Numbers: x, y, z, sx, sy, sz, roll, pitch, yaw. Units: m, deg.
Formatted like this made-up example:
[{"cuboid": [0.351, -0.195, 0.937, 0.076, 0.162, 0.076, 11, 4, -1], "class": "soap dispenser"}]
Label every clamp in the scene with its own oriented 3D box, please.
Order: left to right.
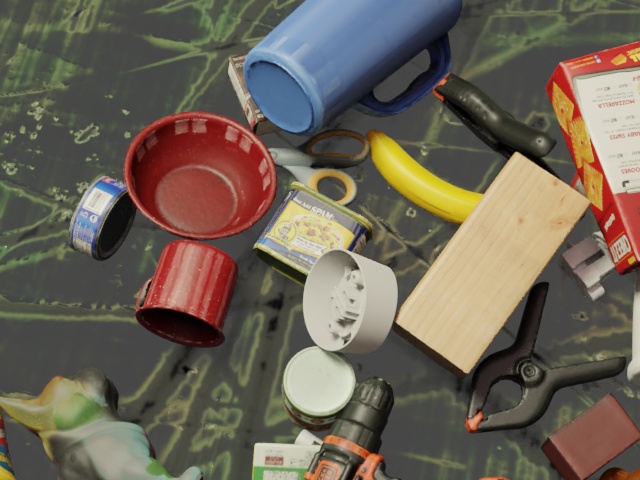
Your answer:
[{"cuboid": [0.191, -0.115, 1.118, 0.036, 0.164, 0.210, -43, 62, 0], "class": "clamp"}, {"cuboid": [0.205, 0.123, 1.067, 0.171, 0.039, 0.120, -31, 65, -10], "class": "clamp"}]

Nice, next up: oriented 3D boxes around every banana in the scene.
[{"cuboid": [0.129, -0.057, 1.150, 0.198, 0.037, 0.069, 24, 52, 10], "class": "banana"}]

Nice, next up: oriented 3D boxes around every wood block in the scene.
[{"cuboid": [0.167, 0.028, 1.057, 0.090, 0.091, 0.206, 35, 84, 10], "class": "wood block"}]

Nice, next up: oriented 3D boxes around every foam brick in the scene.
[{"cuboid": [0.261, 0.195, 1.027, 0.078, 0.053, 0.051, -33, 70, -10], "class": "foam brick"}]

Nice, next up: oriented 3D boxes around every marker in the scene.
[{"cuboid": [0.030, 0.225, 1.041, 0.121, 0.020, 0.020, 31, 72, 14], "class": "marker"}]

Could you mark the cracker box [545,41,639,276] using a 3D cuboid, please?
[{"cuboid": [0.340, -0.090, 1.057, 0.164, 0.072, 0.214, -16, 76, -6], "class": "cracker box"}]

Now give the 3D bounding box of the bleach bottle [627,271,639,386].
[{"cuboid": [0.365, 0.025, 1.091, 0.102, 0.068, 0.251, 5, 65, 2], "class": "bleach bottle"}]

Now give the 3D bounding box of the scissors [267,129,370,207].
[{"cuboid": [-0.042, -0.073, 1.170, 0.202, 0.016, 0.096, -8, 79, 10], "class": "scissors"}]

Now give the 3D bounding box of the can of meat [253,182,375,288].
[{"cuboid": [-0.007, 0.001, 1.117, 0.102, 0.057, 0.084, 29, 73, 14], "class": "can of meat"}]

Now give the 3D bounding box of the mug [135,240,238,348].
[{"cuboid": [-0.140, 0.055, 1.090, 0.117, 0.093, 0.081, -8, 55, 38], "class": "mug"}]

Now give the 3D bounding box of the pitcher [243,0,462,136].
[{"cuboid": [0.039, -0.210, 1.141, 0.149, 0.145, 0.242, 35, 59, 19], "class": "pitcher"}]

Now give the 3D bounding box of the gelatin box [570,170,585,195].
[{"cuboid": [0.313, -0.079, 1.129, 0.089, 0.073, 0.030, -30, 71, -11], "class": "gelatin box"}]

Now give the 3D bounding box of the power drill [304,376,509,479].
[{"cuboid": [0.077, 0.224, 0.956, 0.188, 0.057, 0.184, 13, 66, 33], "class": "power drill"}]

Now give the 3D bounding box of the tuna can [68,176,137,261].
[{"cuboid": [-0.226, -0.022, 1.119, 0.034, 0.086, 0.086, 24, 70, 10], "class": "tuna can"}]

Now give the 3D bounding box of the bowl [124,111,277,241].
[{"cuboid": [-0.129, -0.057, 1.134, 0.162, 0.055, 0.162, 6, 58, -10], "class": "bowl"}]

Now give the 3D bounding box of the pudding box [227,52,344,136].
[{"cuboid": [-0.037, -0.172, 1.193, 0.113, 0.039, 0.090, -18, 67, -14], "class": "pudding box"}]

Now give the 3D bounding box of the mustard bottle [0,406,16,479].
[{"cuboid": [-0.331, 0.193, 1.026, 0.058, 0.096, 0.192, -16, 67, -7], "class": "mustard bottle"}]
